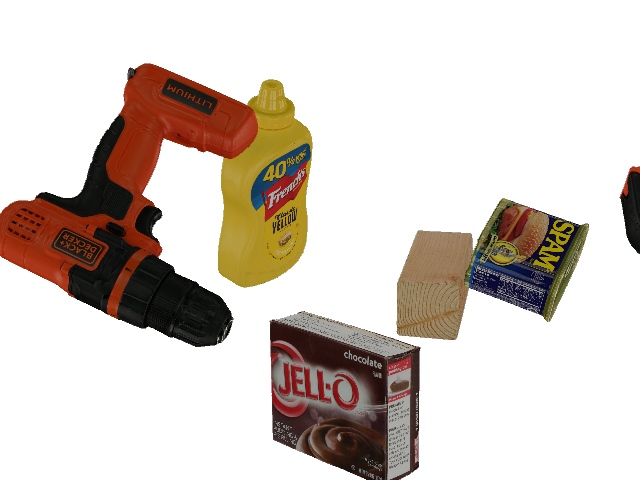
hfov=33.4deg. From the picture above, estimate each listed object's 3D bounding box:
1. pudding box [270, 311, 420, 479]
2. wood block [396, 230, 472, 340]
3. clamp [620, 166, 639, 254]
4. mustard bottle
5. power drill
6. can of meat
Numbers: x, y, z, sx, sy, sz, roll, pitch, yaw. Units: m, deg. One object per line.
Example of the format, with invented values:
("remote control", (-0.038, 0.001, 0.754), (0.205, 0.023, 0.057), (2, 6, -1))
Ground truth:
("pudding box", (0.015, 0.104, 0.720), (0.114, 0.090, 0.039), (12, 20, 42))
("wood block", (0.176, 0.064, 1.622), (0.091, 0.090, 0.206), (4, 22, 12))
("clamp", (0.267, 0.010, 0.700), (0.120, 0.039, 0.171), (-4, 45, -23))
("mustard bottle", (-0.048, -0.055, 0.952), (0.058, 0.192, 0.096), (31, 44, 30))
("power drill", (-0.119, -0.029, 0.784), (0.184, 0.187, 0.057), (25, -27, 5))
("can of meat", (0.188, 0.015, 0.976), (0.084, 0.057, 0.102), (21, 47, 18))
